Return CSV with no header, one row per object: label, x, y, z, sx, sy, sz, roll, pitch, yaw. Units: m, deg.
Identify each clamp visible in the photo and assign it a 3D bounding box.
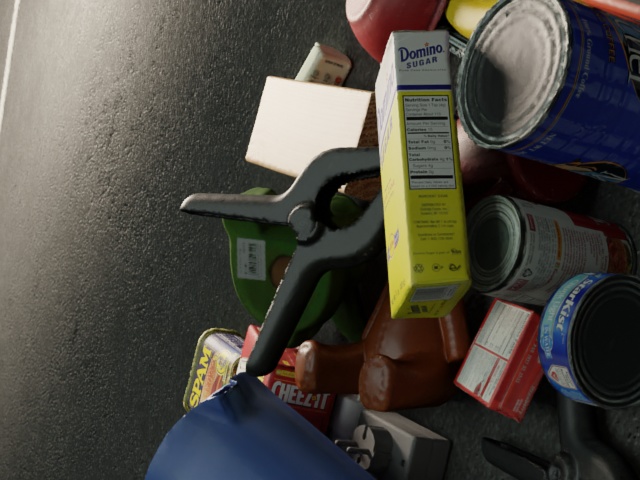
clamp,-0.005,0.001,0.825,0.210,0.036,0.164,-26,71,23
clamp,0.163,0.161,0.716,0.171,0.039,0.120,-101,30,-45

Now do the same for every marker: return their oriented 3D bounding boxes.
marker,0.120,-0.168,0.922,0.121,0.020,0.020,49,122,54

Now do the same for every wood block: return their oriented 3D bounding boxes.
wood block,0.021,-0.093,0.994,0.206,0.090,0.091,23,100,60

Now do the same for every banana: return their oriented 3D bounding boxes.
banana,0.151,-0.189,0.858,0.198,0.037,0.070,34,111,58

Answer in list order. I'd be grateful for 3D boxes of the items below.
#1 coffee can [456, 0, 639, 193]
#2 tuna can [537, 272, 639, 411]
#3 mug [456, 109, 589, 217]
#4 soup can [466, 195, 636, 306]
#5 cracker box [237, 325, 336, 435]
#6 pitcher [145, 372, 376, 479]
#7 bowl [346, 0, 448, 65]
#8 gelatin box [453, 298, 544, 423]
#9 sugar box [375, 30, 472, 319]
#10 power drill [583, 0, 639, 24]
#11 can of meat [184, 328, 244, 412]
coffee can,0.174,-0.093,0.683,0.103,0.140,0.103,-29,56,53
tuna can,0.180,0.063,0.674,0.034,0.086,0.086,3,82,62
mug,0.133,-0.053,0.767,0.117,0.093,0.082,-42,15,-27
soup can,0.152,0.011,0.722,0.069,0.102,0.068,-29,56,54
cracker box,-0.050,0.204,0.998,0.164,0.072,0.214,-144,68,-76
pitcher,-0.007,0.226,0.816,0.243,0.149,0.145,34,90,23
bowl,0.067,-0.234,0.967,0.162,0.055,0.162,-165,90,-72
gelatin box,0.134,0.084,0.760,0.073,0.030,0.089,-64,10,-1
sugar box,0.066,-0.043,0.722,0.093,0.048,0.176,104,161,-72
power drill,0.243,-0.232,0.696,0.185,0.057,0.188,45,119,55
can of meat,-0.097,0.156,1.142,0.084,0.057,0.102,26,103,57
